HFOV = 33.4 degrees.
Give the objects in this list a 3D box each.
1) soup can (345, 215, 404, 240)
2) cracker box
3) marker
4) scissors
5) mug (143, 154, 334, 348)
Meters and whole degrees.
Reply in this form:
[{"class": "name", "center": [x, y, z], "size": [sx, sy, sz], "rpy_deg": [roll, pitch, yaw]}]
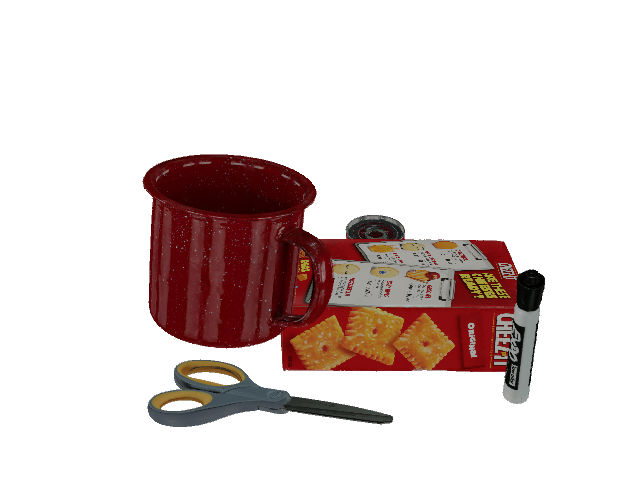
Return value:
[{"class": "soup can", "center": [0.062, 0.031, 1.246], "size": [0.068, 0.102, 0.068], "rpy_deg": [0, 32, 0]}, {"class": "cracker box", "center": [0.073, 0.058, 0.983], "size": [0.213, 0.072, 0.164], "rpy_deg": [1, 21, 1]}, {"class": "marker", "center": [0.142, 0.068, 0.744], "size": [0.020, 0.121, 0.020], "rpy_deg": [-1, 41, 1]}, {"class": "scissors", "center": [-0.052, 0.131, 0.822], "size": [0.202, 0.016, 0.096], "rpy_deg": [13, 29, 40]}, {"class": "mug", "center": [-0.042, 0.010, 0.582], "size": [0.117, 0.081, 0.093], "rpy_deg": [20, 27, 28]}]
